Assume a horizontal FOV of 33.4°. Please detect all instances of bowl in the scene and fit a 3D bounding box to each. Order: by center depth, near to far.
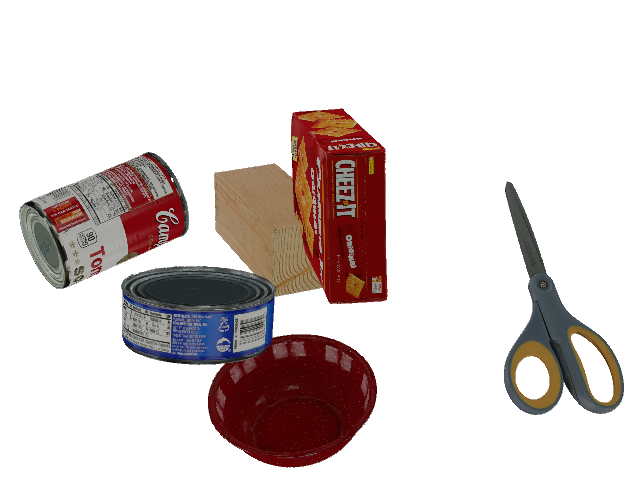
[{"bbox_3d":[-0.024,0.163,1.023,0.162,0.055,0.162,-4,37,3],"label":"bowl"}]

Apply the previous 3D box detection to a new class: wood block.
[{"bbox_3d":[-0.057,-0.018,1.343,0.090,0.090,0.206,-10,26,-22],"label":"wood block"}]

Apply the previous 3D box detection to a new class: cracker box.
[{"bbox_3d":[0.017,-0.044,1.172,0.072,0.164,0.214,-5,19,-8],"label":"cracker box"}]

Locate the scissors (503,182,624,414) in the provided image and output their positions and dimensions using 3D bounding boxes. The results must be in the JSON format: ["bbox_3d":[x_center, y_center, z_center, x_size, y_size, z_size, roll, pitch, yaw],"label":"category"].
[{"bbox_3d":[0.158,0.050,0.822,0.096,0.202,0.016,-22,-25,-15],"label":"scissors"}]

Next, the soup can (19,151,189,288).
[{"bbox_3d":[-0.156,-0.015,0.770,0.102,0.068,0.069,-26,14,-30],"label":"soup can"}]

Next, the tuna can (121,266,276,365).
[{"bbox_3d":[-0.068,0.041,0.598,0.086,0.034,0.086,3,12,-1],"label":"tuna can"}]
